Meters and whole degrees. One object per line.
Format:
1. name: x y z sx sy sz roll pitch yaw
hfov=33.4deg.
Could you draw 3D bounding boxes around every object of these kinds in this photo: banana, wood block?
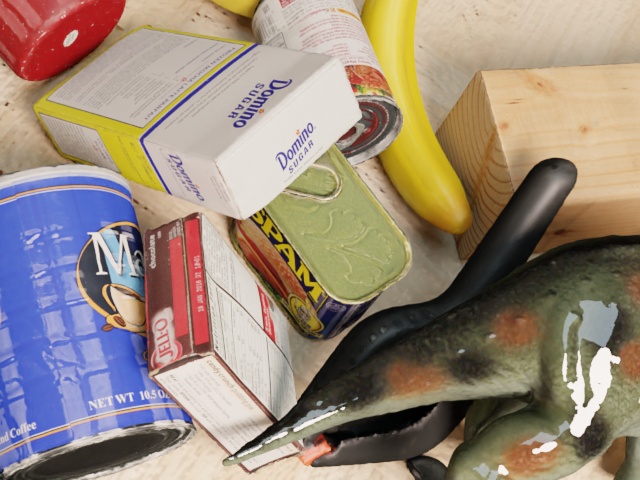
1. banana: 0.054 -0.091 0.669 0.037 0.070 0.198 1 74 -29
2. wood block: 0.189 -0.051 0.672 0.205 0.091 0.090 -5 69 -16

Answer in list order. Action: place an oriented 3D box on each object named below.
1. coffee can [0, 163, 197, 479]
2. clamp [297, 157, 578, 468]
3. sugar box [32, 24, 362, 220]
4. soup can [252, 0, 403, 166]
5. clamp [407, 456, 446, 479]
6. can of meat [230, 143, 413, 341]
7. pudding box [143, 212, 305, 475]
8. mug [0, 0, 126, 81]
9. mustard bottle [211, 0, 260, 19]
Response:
1. coffee can: -0.130 0.046 0.545 0.102 0.103 0.140 -12 71 -18
2. clamp: 0.073 0.055 0.591 0.209 0.164 0.036 -22 30 -14
3. sugar box: -0.071 -0.070 0.584 0.176 0.048 0.093 22 56 43
4. soup can: 0.002 -0.103 0.653 0.068 0.069 0.102 -10 60 -18
5. clamp: 0.099 0.180 0.555 0.172 0.039 0.120 9 63 17
6. can of meat: -0.004 0.001 0.606 0.057 0.084 0.102 -32 79 -23
7. pudding box: -0.049 0.054 0.545 0.039 0.113 0.090 -21 48 13
8. mug: -0.160 -0.156 0.627 0.117 0.093 0.081 -41 87 -1
9. mustard bottle: -0.106 -0.214 0.685 0.191 0.058 0.096 19 63 -6
